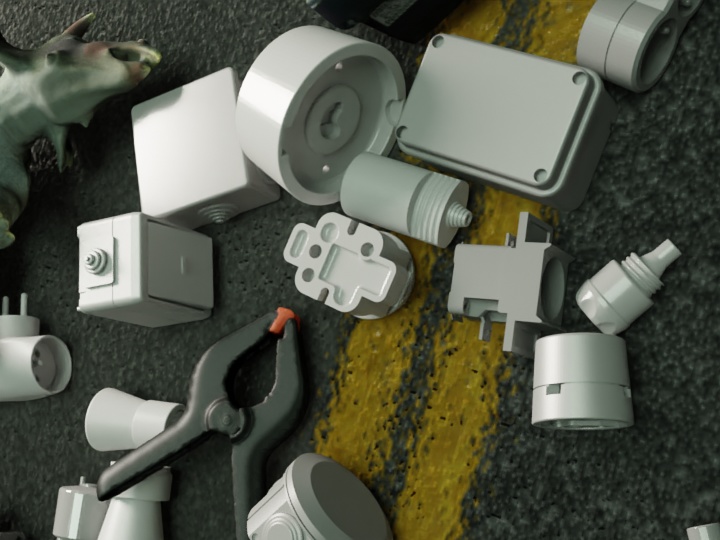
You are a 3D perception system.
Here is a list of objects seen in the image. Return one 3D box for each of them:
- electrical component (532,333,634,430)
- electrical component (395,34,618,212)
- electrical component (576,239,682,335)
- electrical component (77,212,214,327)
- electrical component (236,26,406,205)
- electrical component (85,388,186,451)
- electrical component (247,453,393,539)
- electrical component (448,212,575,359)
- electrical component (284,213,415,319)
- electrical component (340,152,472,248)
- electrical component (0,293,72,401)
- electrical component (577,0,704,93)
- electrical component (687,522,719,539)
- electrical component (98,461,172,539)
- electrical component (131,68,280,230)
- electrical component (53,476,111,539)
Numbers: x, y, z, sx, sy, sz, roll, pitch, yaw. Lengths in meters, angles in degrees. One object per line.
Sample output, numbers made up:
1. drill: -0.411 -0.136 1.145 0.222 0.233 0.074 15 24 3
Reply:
1. electrical component: 0.123 0.062 0.598 0.055 0.055 0.047 -6 73 27
2. electrical component: 0.087 -0.090 0.646 0.113 0.057 0.078 22 90 30
3. electrical component: 0.153 0.007 0.604 0.061 0.035 0.035 -42 64 12
4. electrical component: -0.146 0.000 0.729 0.061 0.096 0.061 -10 75 26
5. electrical component: -0.030 -0.102 0.685 0.060 0.108 0.108 33 96 35
6. electrical component: -0.150 0.106 0.741 0.065 0.044 0.044 4 81 24
7. electrical component: -0.023 0.154 0.642 0.051 0.080 0.080 -45 63 19
8. electrical component: 0.088 0.009 0.634 0.064 0.042 0.081 4 81 30
9. electrical component: 0.000 0.000 0.674 0.078 0.057 0.058 24 91 29
10. electrical component: 0.033 -0.043 0.673 0.081 0.043 0.043 21 90 30
11. electrical component: -0.260 0.057 0.808 0.077 0.043 0.079 -9 75 26
12. electrical component: 0.163 -0.178 0.627 0.074 0.052 0.138 31 95 29
13. electrical component: 0.184 0.162 0.551 0.043 0.043 0.062 -18 71 24
14. electrical component: -0.152 0.159 0.729 0.045 0.045 0.055 1 80 28
15. electrical component: -0.107 -0.081 0.752 0.100 0.048 0.099 -17 72 24
16. electrical component: -0.193 0.184 0.748 0.040 0.040 0.078 2 81 28
